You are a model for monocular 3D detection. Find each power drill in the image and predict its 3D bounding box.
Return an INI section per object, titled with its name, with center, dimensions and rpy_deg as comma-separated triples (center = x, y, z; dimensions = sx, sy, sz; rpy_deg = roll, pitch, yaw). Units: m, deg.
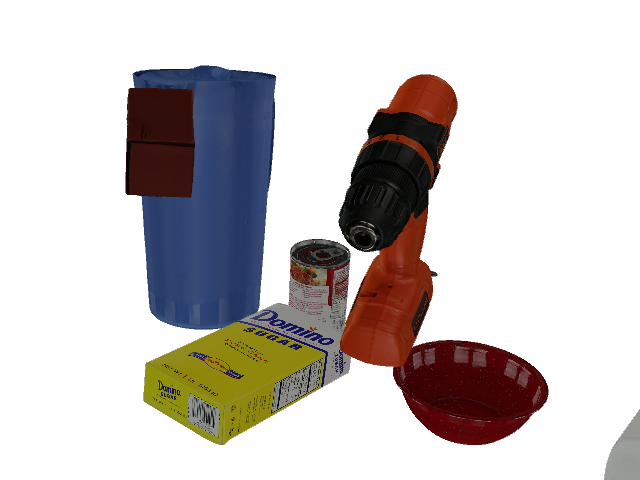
[power drill]
center = 0.051, -0.001, 0.757
dimensions = 0.057, 0.188, 0.184
rpy_deg = 15, 40, 13

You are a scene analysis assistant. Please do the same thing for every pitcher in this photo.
[pitcher]
center = -0.105, -0.046, 1.029
dimensions = 0.149, 0.243, 0.145
rpy_deg = -2, 15, -15

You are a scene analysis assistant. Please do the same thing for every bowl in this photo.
[bowl]
center = 0.154, 0.166, 1.119
dimensions = 0.162, 0.055, 0.162
rpy_deg = 4, 24, -2

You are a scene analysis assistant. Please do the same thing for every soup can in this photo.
[soup can]
center = -0.002, 0.058, 1.212
dimensions = 0.068, 0.102, 0.068
rpy_deg = 3, 26, -1

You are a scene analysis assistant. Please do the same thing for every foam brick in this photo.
[foam brick]
center = -0.126, -0.078, 0.834
dimensions = 0.053, 0.051, 0.078
rpy_deg = 2, 39, -9

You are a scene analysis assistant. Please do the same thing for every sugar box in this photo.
[sugar box]
center = -0.059, 0.111, 0.936
dimensions = 0.093, 0.048, 0.175
rpy_deg = 23, 31, 31

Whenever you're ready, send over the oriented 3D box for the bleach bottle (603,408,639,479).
[bleach bottle]
center = 0.257, 0.094, 0.624
dimensions = 0.103, 0.068, 0.250
rpy_deg = 18, 30, 31
